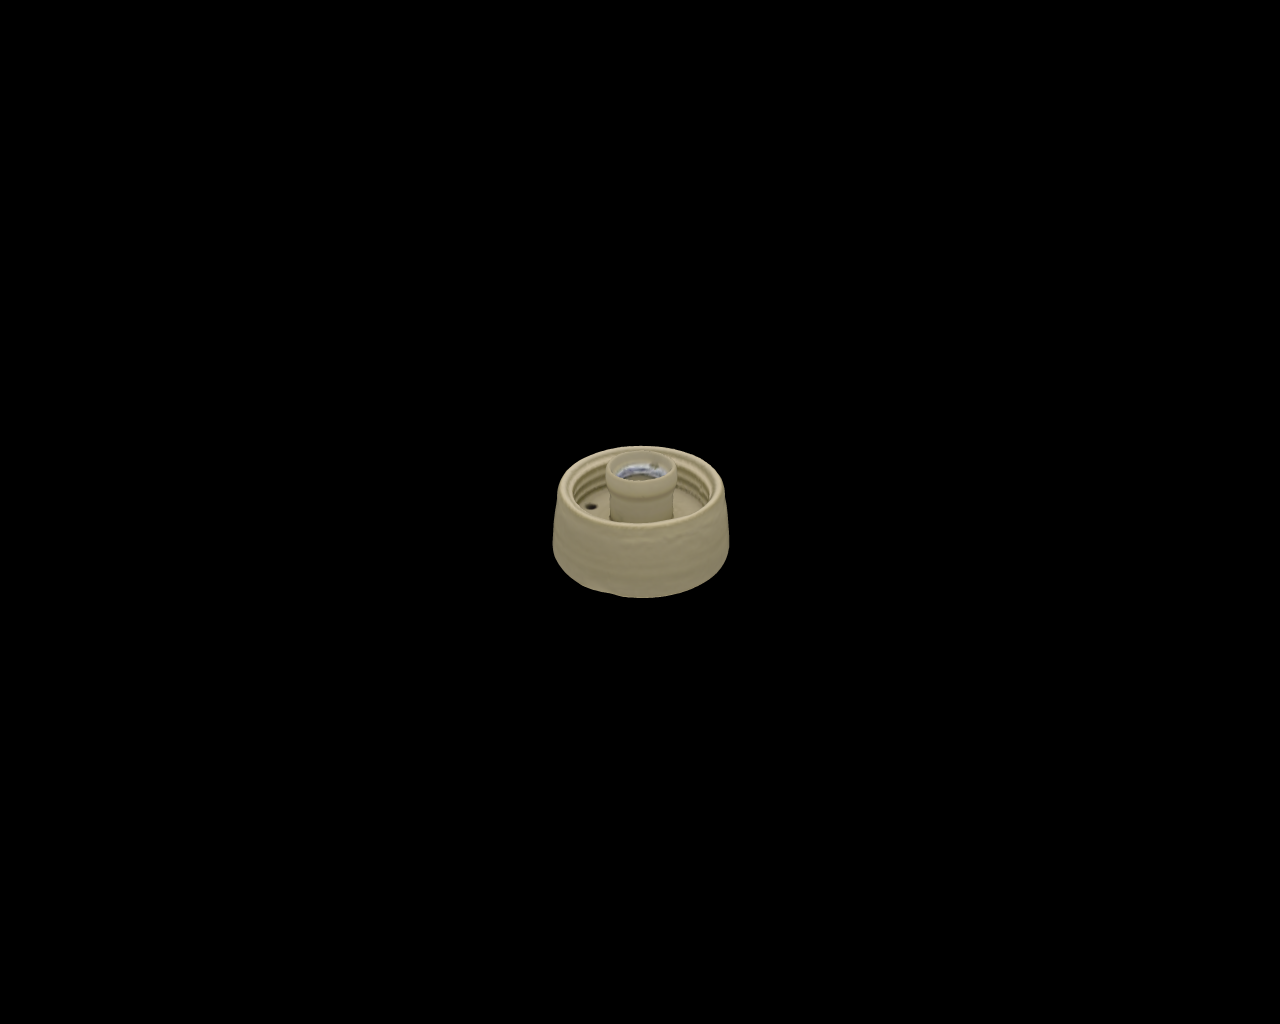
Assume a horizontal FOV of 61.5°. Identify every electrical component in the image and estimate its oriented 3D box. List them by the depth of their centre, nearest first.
[{"bbox_3d":[0.001,-0.003,0.650,0.108,0.060,0.108,0,31,0],"label":"electrical component"}]
